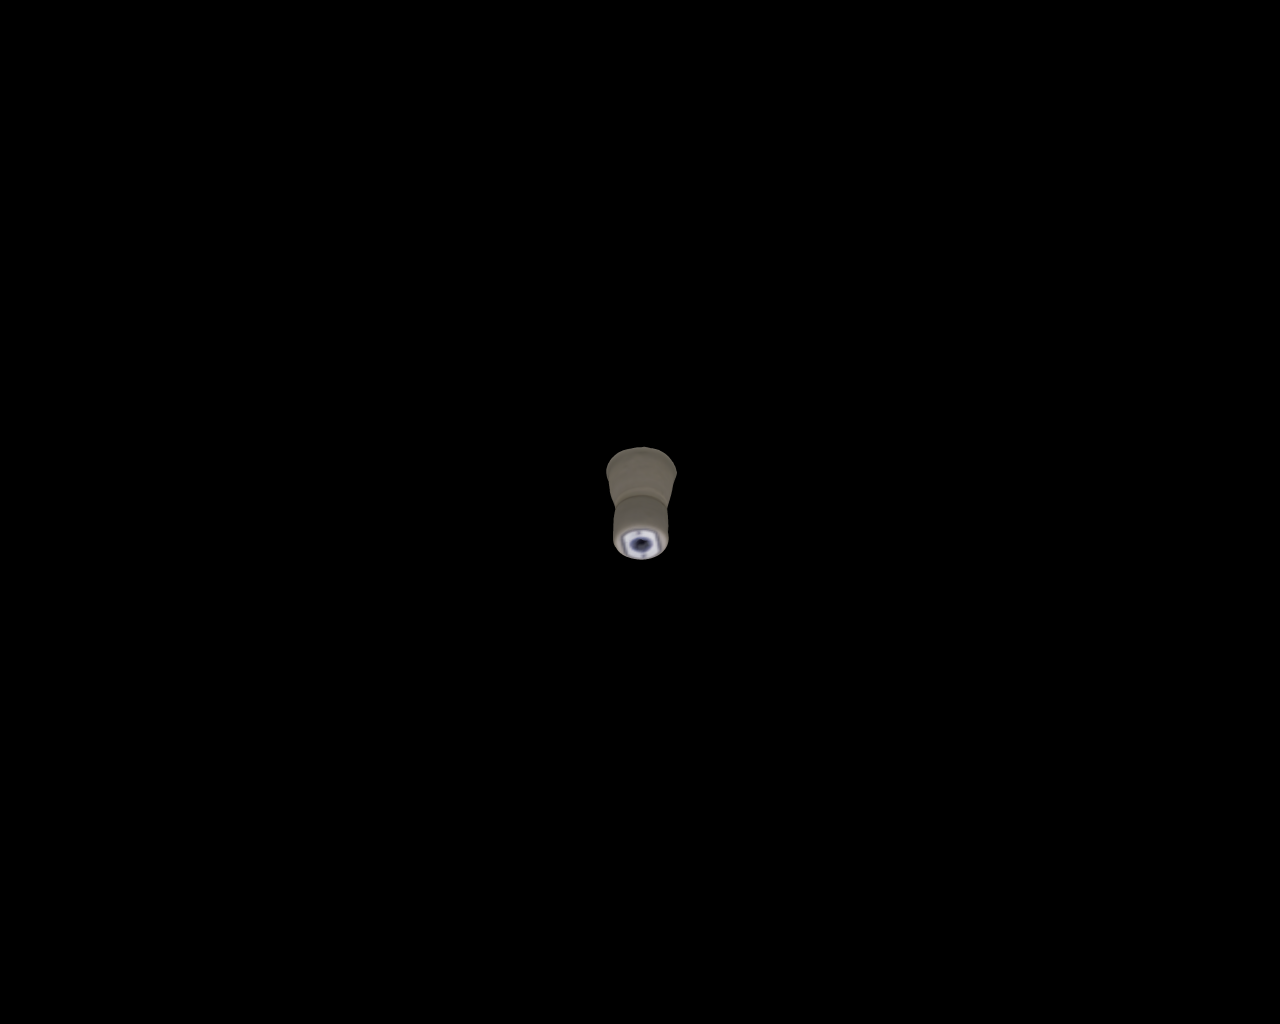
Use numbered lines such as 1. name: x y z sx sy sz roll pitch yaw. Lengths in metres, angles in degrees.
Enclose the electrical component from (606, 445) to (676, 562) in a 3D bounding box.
1. electrical component: 0.001 -0.003 0.650 0.044 0.065 0.044 0 -43 0
